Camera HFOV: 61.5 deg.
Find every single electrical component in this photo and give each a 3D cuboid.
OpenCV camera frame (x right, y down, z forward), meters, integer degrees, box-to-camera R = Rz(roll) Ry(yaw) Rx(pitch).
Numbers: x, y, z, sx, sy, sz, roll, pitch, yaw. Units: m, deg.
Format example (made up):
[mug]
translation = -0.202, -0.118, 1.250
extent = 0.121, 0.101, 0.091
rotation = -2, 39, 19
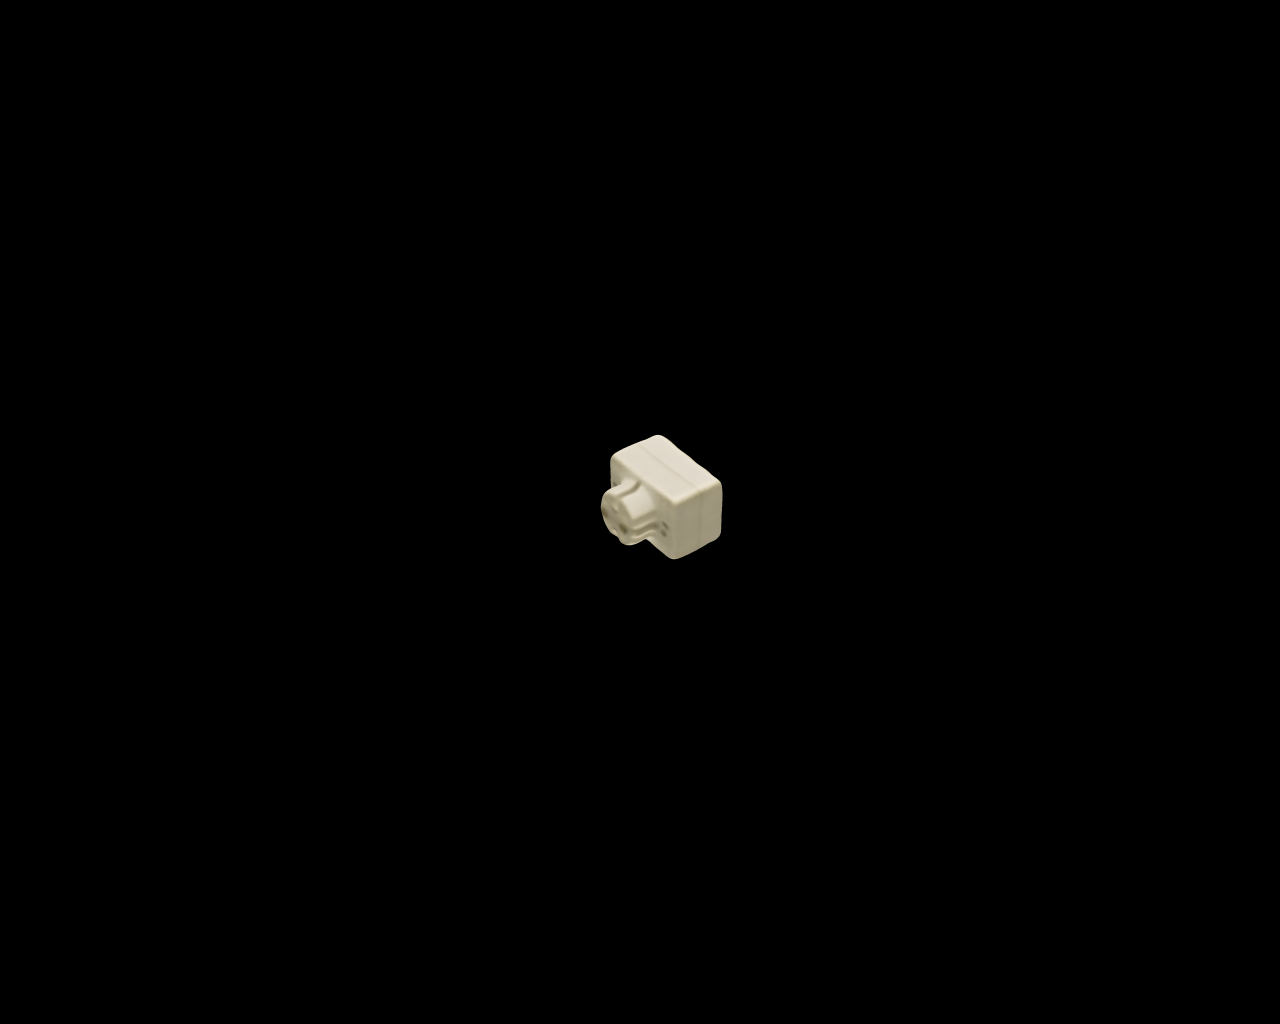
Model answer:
[electrical component]
translation = 0.001, -0.003, 0.650
extent = 0.077, 0.047, 0.066
rotation = -25, 45, -28
